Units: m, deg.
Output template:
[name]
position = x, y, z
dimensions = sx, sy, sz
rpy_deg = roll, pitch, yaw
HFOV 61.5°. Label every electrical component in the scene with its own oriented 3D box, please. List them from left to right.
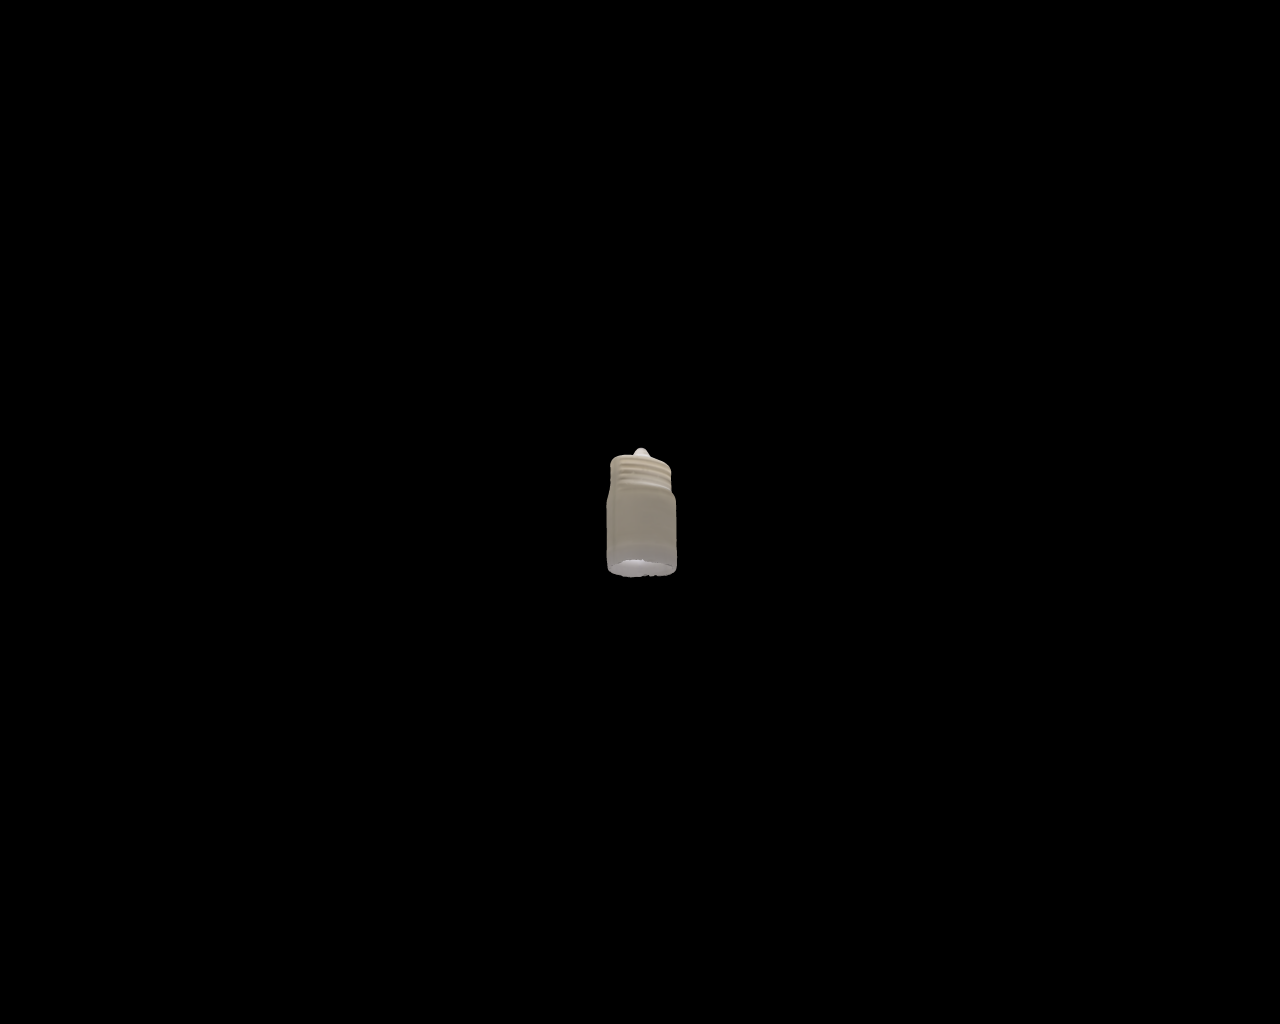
[electrical component]
position = 0.001, -0.003, 0.650
dimensions = 0.043, 0.081, 0.043
rpy_deg = 0, -17, 0
